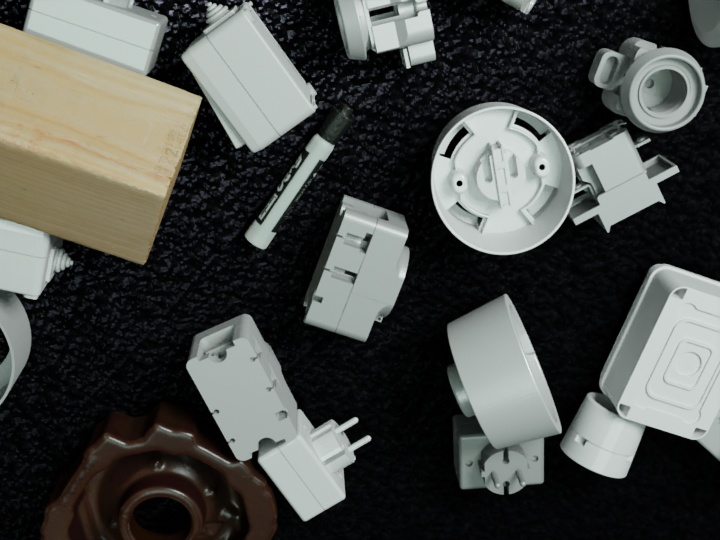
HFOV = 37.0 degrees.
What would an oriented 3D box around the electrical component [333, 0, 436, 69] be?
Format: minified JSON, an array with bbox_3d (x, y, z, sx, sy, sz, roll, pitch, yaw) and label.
[{"bbox_3d":[0.014,-0.173,0.719,0.057,0.058,0.078,-14,109,-1],"label":"electrical component"}]

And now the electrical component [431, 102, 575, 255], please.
[{"bbox_3d":[0.097,-0.067,0.755,0.099,0.064,0.099,-1,110,-2],"label":"electrical component"}]

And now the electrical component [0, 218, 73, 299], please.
[{"bbox_3d":[-0.248,-0.024,0.753,0.096,0.061,0.061,13,108,-8],"label":"electrical component"}]

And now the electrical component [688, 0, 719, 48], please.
[{"bbox_3d":[0.255,-0.189,0.715,0.051,0.080,0.080,-3,109,-8],"label":"electrical component"}]

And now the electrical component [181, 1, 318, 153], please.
[{"bbox_3d":[-0.080,-0.134,0.724,0.061,0.061,0.096,-34,107,9],"label":"electrical component"}]

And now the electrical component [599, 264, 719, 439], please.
[{"bbox_3d":[0.239,0.060,0.811,0.078,0.057,0.113,18,107,-9],"label":"electrical component"}]

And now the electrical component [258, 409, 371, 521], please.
[{"bbox_3d":[-0.029,0.141,0.829,0.077,0.047,0.065,-32,108,8],"label":"electrical component"}]

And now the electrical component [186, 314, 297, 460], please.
[{"bbox_3d":[-0.086,0.085,0.802,0.050,0.055,0.089,-24,109,5],"label":"electrical component"}]

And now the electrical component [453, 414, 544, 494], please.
[{"bbox_3d":[0.109,0.146,0.823,0.066,0.076,0.047,-4,109,-2],"label":"electrical component"}]

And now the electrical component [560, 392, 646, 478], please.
[{"bbox_3d":[0.190,0.126,0.833,0.055,0.055,0.047,19,103,-9],"label":"electrical component"}]

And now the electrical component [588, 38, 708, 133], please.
[{"bbox_3d":[0.204,-0.127,0.744,0.078,0.057,0.058,16,107,-8],"label":"electrical component"}]

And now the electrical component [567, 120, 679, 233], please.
[{"bbox_3d":[0.180,-0.069,0.772,0.081,0.042,0.063,-28,105,6],"label":"electrical component"}]

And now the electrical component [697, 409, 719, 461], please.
[{"bbox_3d":[0.300,0.136,0.830,0.083,0.075,0.047,40,102,-15],"label":"electrical component"}]

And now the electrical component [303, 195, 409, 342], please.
[{"bbox_3d":[0.000,0.000,0.780,0.056,0.050,0.089,18,107,-9],"label":"electrical component"}]

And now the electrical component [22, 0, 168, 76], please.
[{"bbox_3d":[-0.169,-0.179,0.713,0.083,0.047,0.075,18,106,-9],"label":"electrical component"}]

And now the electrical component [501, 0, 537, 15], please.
[{"bbox_3d":[0.096,-0.206,0.705,0.057,0.078,0.058,31,106,9],"label":"electrical component"}]

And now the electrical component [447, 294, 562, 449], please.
[{"bbox_3d":[0.099,0.078,0.786,0.060,0.108,0.108,-22,109,11],"label":"electrical component"}]
